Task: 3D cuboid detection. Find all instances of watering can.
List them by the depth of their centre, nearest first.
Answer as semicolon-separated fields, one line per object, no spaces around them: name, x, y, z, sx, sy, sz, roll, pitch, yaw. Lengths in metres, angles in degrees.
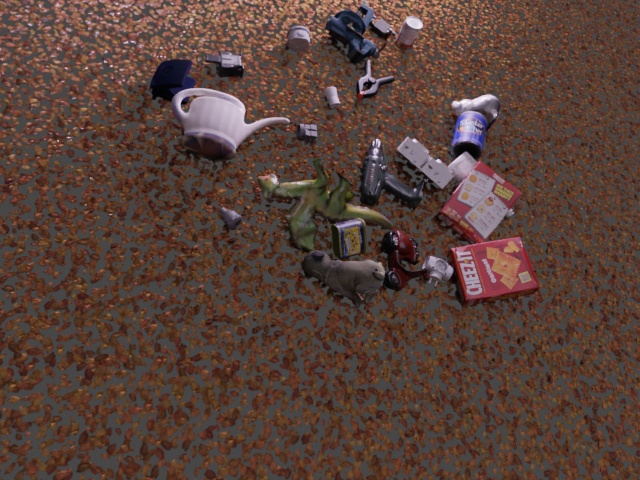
watering can;-0.263;-0.328;1.497;0.347;0.229;0.102;14;-29;-15

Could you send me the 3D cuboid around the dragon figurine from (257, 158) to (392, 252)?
dragon figurine;0.004;-0.073;1.459;0.408;0.245;0.121;37;-14;-11

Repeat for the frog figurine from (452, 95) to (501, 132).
frog figurine;0.543;-0.462;1.802;0.159;0.122;0.138;25;9;1
